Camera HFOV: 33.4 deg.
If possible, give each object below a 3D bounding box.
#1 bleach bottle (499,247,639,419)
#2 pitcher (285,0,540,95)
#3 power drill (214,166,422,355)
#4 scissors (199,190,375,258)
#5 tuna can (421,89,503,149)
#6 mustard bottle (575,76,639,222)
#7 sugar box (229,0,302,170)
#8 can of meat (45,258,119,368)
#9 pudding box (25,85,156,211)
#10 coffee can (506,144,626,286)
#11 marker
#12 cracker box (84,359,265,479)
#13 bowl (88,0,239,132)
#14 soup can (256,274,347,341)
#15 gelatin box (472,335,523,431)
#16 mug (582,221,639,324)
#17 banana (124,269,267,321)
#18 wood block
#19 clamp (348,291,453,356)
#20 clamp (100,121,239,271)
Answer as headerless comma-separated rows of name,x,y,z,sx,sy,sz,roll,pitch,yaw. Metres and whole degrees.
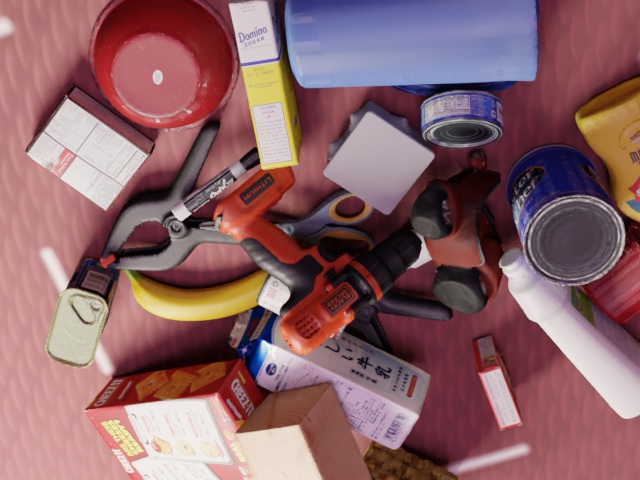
bleach bottle,0.285,0.092,1.190,0.068,0.102,0.250,-37,116,21
pitcher,0.094,-0.208,1.062,0.243,0.145,0.149,-4,104,8
power drill,-0.007,0.001,1.139,0.184,0.057,0.188,-39,82,-16
scissors,-0.024,-0.028,1.187,0.201,0.016,0.096,17,108,-19
tuna can,0.148,-0.125,1.114,0.086,0.086,0.034,1,74,2
mustard bottle,0.355,-0.075,1.145,0.096,0.058,0.191,-28,112,10
sugar box,-0.053,-0.172,1.096,0.048,0.093,0.176,-6,116,4
can of meat,-0.272,0.082,1.234,0.057,0.084,0.102,18,116,-6
pudding box,-0.252,-0.100,1.170,0.113,0.039,0.090,36,112,-16
coffee can,0.256,-0.029,1.126,0.103,0.140,0.103,1,116,2
marker,-0.109,-0.062,1.160,0.121,0.020,0.020,-35,110,9
cracker box,-0.151,0.234,1.275,0.214,0.072,0.164,-12,117,34
bowl,-0.168,-0.180,1.118,0.162,0.055,0.162,1,117,2
soup can,-0.012,0.061,1.189,0.102,0.068,0.069,25,115,0
gelatin box,0.210,0.168,1.263,0.030,0.073,0.089,-20,114,11
mug,0.335,0.035,1.179,0.117,0.093,0.082,26,122,-37
banana,-0.133,0.062,1.245,0.198,0.037,0.070,0,116,2
wood block,-0.002,0.278,1.199,0.090,0.090,0.206,-14,106,32
clamp,0.056,0.087,1.249,0.171,0.039,0.120,28,116,-2
clamp,-0.151,-0.017,1.208,0.210,0.036,0.164,-33,110,13
